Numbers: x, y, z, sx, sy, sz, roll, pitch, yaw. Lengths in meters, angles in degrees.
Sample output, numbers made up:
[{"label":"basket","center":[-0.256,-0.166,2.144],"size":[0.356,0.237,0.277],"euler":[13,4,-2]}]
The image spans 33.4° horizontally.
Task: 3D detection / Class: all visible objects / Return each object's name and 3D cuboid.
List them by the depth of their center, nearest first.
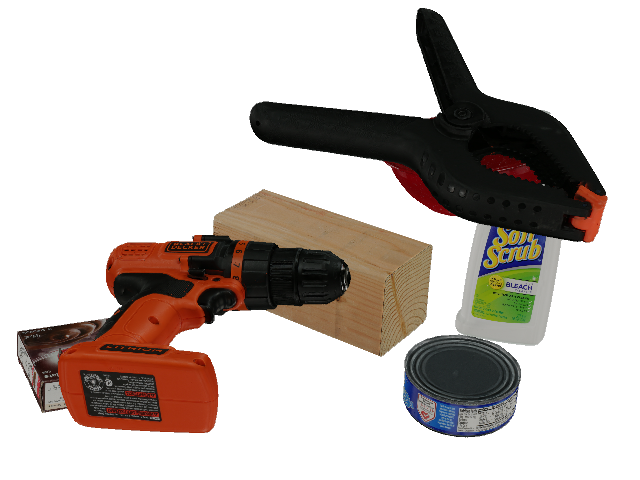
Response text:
[{"label":"clamp","center":[0.072,-0.060,0.634],"size":[0.164,0.036,0.210],"euler":[-29,53,-25]},{"label":"power drill","center":[-0.082,0.056,0.732],"size":[0.184,0.057,0.187],"euler":[-1,25,13]},{"label":"tuna can","center":[0.104,0.107,0.793],"size":[0.086,0.034,0.086],"euler":[1,29,-1]},{"label":"bowl","center":[0.134,-0.064,0.932],"size":[0.162,0.055,0.162],"euler":[-8,24,3]},{"label":"pudding box","center":[-0.213,0.112,0.982],"size":[0.113,0.039,0.090],"euler":[-9,29,-26]},{"label":"wood block","center":[-0.001,0.029,1.078],"size":[0.206,0.091,0.090],"euler":[20,33,30]},{"label":"bleach bottle","center":[0.209,-0.017,1.152],"size":[0.103,0.251,0.068],"euler":[9,18,16]}]
